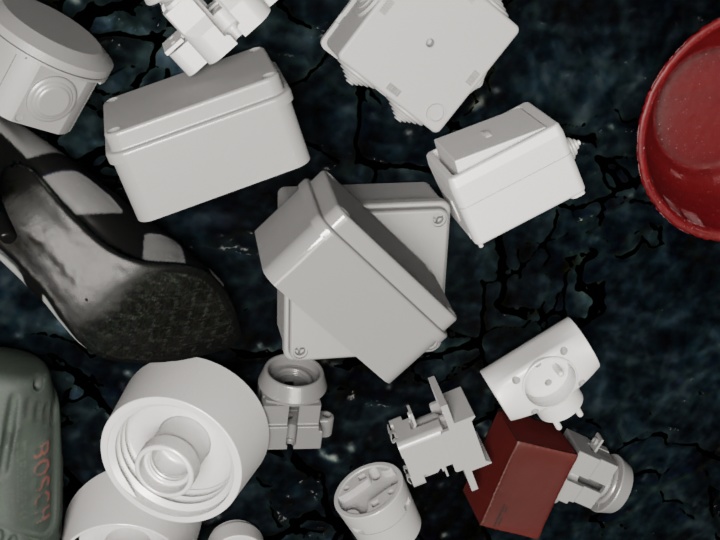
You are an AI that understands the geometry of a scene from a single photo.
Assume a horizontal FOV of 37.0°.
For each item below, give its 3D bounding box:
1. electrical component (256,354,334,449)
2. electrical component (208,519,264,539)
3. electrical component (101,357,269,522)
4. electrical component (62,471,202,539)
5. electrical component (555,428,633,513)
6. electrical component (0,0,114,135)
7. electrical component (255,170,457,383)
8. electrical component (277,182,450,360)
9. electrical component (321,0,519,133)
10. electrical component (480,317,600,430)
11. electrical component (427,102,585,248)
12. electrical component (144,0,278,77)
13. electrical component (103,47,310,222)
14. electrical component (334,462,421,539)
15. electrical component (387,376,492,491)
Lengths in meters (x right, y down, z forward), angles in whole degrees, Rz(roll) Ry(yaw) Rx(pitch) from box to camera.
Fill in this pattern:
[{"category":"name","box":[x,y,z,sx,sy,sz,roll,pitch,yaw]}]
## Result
[{"category":"electrical component","box":[-0.049,0.093,0.759,0.066,0.048,0.055,1,120,-13]},{"category":"electrical component","box":[-0.090,0.218,0.797,0.045,0.055,0.045,-5,114,-11]},{"category":"electrical component","box":[-0.121,0.119,0.723,0.108,0.060,0.108,5,115,11]},{"category":"electrical component","box":[-0.166,0.196,0.779,0.099,0.064,0.099,-1,123,-1]},{"category":"electrical component","box":[0.179,0.160,0.840,0.055,0.048,0.066,25,106,-13]},{"category":"electrical component","box":[-0.187,-0.119,0.616,0.080,0.080,0.051,27,110,-22]},{"category":"electrical component","box":[-0.002,0.003,0.647,0.057,0.078,0.113,-43,115,10]},{"category":"electrical component","box":[0.000,0.000,0.723,0.109,0.056,0.108,-3,113,-12]},{"category":"electrical component","box":[0.038,-0.146,0.672,0.100,0.048,0.099,34,102,-23]},{"category":"electrical component","box":[0.141,0.086,0.799,0.077,0.044,0.079,-32,116,2]},{"category":"electrical component","box":[0.100,-0.071,0.712,0.096,0.061,0.061,-27,116,0]},{"category":"electrical component","box":[-0.092,-0.162,0.632,0.078,0.058,0.057,-40,118,6]},{"category":"electrical component","box":[-0.095,-0.084,0.653,0.113,0.078,0.057,-20,119,-4]},{"category":"electrical component","box":[0.015,0.180,0.806,0.055,0.055,0.047,-27,120,-1]},{"category":"electrical component","box":[0.057,0.126,0.799,0.064,0.042,0.081,-21,116,1]}]
